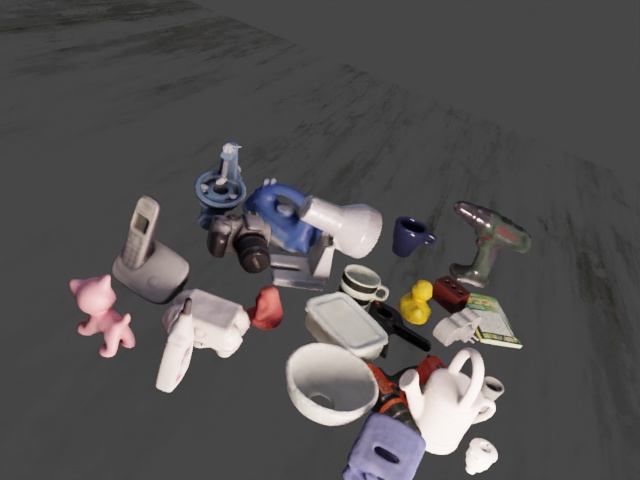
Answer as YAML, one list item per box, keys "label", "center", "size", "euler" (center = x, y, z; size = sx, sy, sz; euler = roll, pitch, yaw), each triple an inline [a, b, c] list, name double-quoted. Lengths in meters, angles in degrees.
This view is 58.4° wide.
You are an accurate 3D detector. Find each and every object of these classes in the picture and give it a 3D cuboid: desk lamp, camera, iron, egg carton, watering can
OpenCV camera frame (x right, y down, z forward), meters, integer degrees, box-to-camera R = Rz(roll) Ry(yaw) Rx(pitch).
- label: "desk lamp"
  center: [0.012, 0.005, 1.270]
  size: [0.204, 0.213, 0.117]
  euler: [7, 33, -20]
- label: "camera"
  center: [-0.169, 0.003, 1.280]
  size: [0.143, 0.101, 0.136]
  euler: [5, 34, -23]
- label: "iron"
  center: [-0.089, -0.078, 1.413]
  size: [0.257, 0.141, 0.119]
  euler: [35, 34, 24]
- label: "egg carton"
  center: [-0.208, 0.152, 1.052]
  size: [0.150, 0.069, 0.107]
  euler: [20, 31, 0]
- label: "watering can"
  center: [0.222, 0.270, 0.987]
  size: [0.173, 0.194, 0.100]
  euler: [2, 35, -27]

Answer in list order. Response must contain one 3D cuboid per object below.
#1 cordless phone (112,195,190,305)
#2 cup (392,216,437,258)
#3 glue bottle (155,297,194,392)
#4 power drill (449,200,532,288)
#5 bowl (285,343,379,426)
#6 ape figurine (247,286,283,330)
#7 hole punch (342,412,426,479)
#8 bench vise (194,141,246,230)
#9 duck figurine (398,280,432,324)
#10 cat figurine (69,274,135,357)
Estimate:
- label: "cordless phone"
  center: [-0.314, 0.018, 1.090]
  size: [0.147, 0.185, 0.094]
  euler: [28, 32, 15]
- label: "cup"
  center: [0.242, 0.003, 1.520]
  size: [0.117, 0.095, 0.092]
  euler: [23, 31, 6]
- label: "glue bottle"
  center: [-0.226, 0.162, 0.924]
  size: [0.037, 0.173, 0.078]
  euler: [19, 31, 0]
- label: "power drill"
  center: [0.421, 0.014, 1.493]
  size: [0.230, 0.208, 0.075]
  euler: [15, 31, -8]
- label: "bowl"
  center: [0.012, 0.262, 0.996]
  size: [0.167, 0.075, 0.167]
  euler: [15, 31, -9]
- label: "ape figurine"
  center: [-0.105, 0.128, 1.126]
  size: [0.076, 0.092, 0.078]
  euler: [25, 31, 9]
- label: "hole punch"
  center: [0.103, 0.345, 0.901]
  size: [0.108, 0.091, 0.101]
  euler: [26, 31, 11]
- label: "bench vise"
  center: [-0.236, -0.157, 1.378]
  size: [0.122, 0.220, 0.207]
  euler: [9, 32, -17]
- label: "duck figurine"
  center: [0.227, 0.134, 1.312]
  size: [0.077, 0.086, 0.104]
  euler: [19, 31, -1]
- label: "cat figurine"
  center: [-0.367, 0.116, 0.971]
  size: [0.127, 0.118, 0.067]
  euler: [33, 33, 21]
